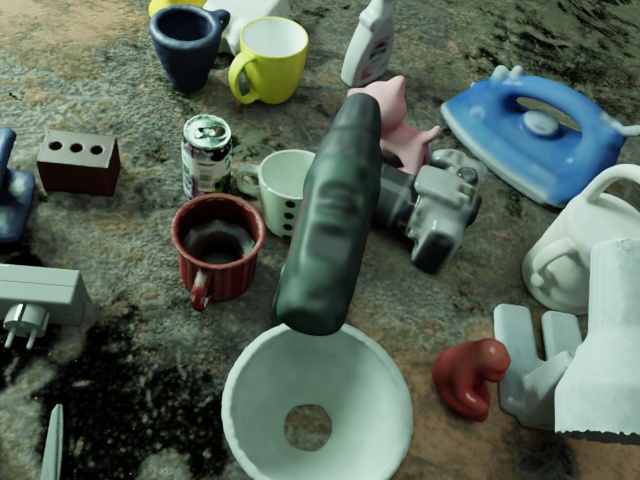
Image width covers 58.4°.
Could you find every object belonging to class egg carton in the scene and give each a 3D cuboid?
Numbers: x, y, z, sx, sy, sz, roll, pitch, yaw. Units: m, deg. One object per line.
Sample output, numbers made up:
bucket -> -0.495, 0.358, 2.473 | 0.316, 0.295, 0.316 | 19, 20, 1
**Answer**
egg carton -> -0.110, -0.329, 0.846 | 0.107, 0.069, 0.150 | 21, 54, 3

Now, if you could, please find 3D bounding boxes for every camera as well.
camera -> 0.119, -0.057, 0.684 | 0.136, 0.101, 0.143 | 24, 54, 6

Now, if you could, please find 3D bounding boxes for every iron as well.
iron -> 0.288, -0.158, 0.763 | 0.258, 0.141, 0.119 | 37, 57, 14

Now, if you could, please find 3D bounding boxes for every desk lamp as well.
desk lamp -> 0.247, 0.109, 0.524 | 0.118, 0.213, 0.203 | 9, 54, -5

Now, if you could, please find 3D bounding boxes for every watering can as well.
watering can -> 0.315, -0.008, 0.632 | 0.100, 0.194, 0.173 | 41, 58, 17

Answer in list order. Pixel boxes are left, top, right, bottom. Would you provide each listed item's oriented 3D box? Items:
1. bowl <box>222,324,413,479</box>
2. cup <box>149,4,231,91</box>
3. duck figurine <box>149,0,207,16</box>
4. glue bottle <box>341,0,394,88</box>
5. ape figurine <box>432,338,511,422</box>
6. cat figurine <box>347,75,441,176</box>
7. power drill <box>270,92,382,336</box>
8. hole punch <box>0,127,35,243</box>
bowl -> -0.005, 0.161, 0.522 | 0.167, 0.075, 0.167 | 6, 55, -8
cup -> -0.168, -0.255, 0.767 | 0.091, 0.095, 0.118 | 40, 57, 17
duck figurine -> -0.205, -0.374, 0.848 | 0.105, 0.086, 0.077 | -33, 67, -29
glue bottle -> 0.078, -0.296, 0.798 | 0.037, 0.173, 0.078 | 42, 58, 18
ape figurine -> 0.157, 0.129, 0.567 | 0.076, 0.092, 0.078 | 39, 57, 16
cat figurine -> 0.095, -0.151, 0.734 | 0.127, 0.118, 0.067 | 31, 55, 11
power drill -> 0.005, 0.002, 0.553 | 0.075, 0.208, 0.229 | 14, 54, -1
hole punch -> -0.362, -0.056, 0.591 | 0.101, 0.091, 0.108 | 1, 55, -11
